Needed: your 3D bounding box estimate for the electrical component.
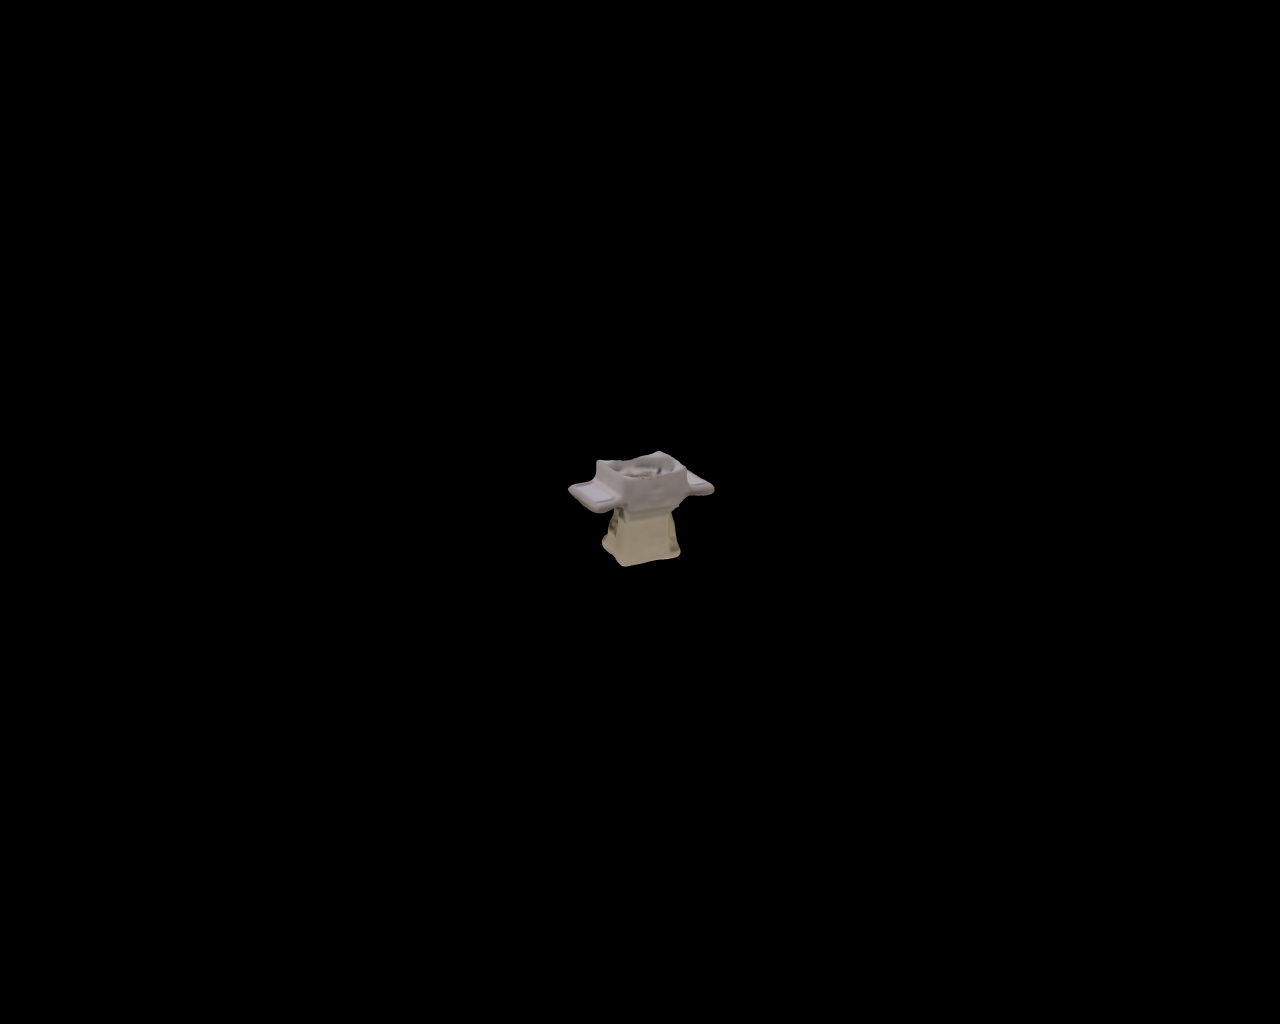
[{"bbox_3d":[0.001,-0.003,0.650,0.081,0.063,0.042,-10,24,-22],"label":"electrical component"}]
